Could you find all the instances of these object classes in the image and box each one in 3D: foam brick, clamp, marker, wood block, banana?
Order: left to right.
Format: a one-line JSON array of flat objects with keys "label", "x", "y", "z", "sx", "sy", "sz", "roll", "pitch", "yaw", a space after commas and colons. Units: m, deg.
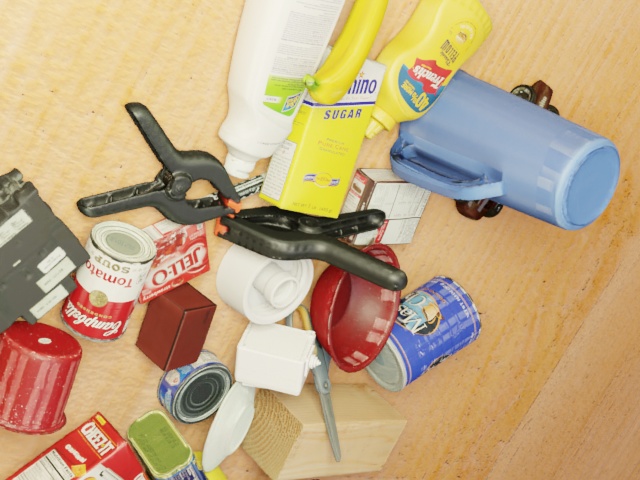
[{"label": "clamp", "x": -0.146, "y": -0.068, "z": 1.052, "sx": 0.171, "sy": 0.039, "sz": 0.120, "roll": 7, "pitch": 118, "yaw": -40}, {"label": "foam brick", "x": -0.156, "y": 0.093, "z": 1.155, "sx": 0.052, "sy": 0.051, "sz": 0.078, "roll": -9, "pitch": 126, "yaw": -54}, {"label": "marker", "x": -0.077, "y": -0.056, "z": 1.148, "sx": 0.120, "sy": 0.020, "sz": 0.020, "roll": -25, "pitch": 134, "yaw": -30}, {"label": "clamp", "x": -0.008, "y": 0.001, "z": 1.157, "sx": 0.209, "sy": 0.164, "sz": 0.036, "roll": 5, "pitch": 116, "yaw": -16}, {"label": "wood block", "x": 0.004, "y": 0.250, "z": 1.405, "sx": 0.205, "sy": 0.091, "sz": 0.090, "roll": 8, "pitch": 113, "yaw": -47}, {"label": "banana", "x": 0.032, "y": -0.197, "z": 1.061, "sx": 0.070, "sy": 0.037, "sz": 0.197, "roll": 106, "pitch": 9, "yaw": -57}]

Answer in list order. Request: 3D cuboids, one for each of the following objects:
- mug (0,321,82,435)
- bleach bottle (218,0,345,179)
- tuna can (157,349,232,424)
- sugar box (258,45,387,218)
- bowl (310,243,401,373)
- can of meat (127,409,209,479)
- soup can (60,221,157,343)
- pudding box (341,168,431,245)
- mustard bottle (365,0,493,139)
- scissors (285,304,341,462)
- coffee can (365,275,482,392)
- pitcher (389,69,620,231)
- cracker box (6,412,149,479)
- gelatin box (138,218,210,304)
[{"label": "mug", "x": -0.292, "y": 0.128, "z": 1.036, "sx": 0.117, "sy": 0.093, "sz": 0.081, "roll": 18, "pitch": 104, "yaw": -12}, {"label": "bleach bottle", "x": -0.048, "y": -0.177, "z": 1.051, "sx": 0.102, "sy": 0.068, "sz": 0.251, "roll": 0, "pitch": 121, "yaw": -44}, {"label": "tuna can", "x": -0.145, "y": 0.172, "z": 1.245, "sx": 0.086, "sy": 0.034, "sz": 0.086, "roll": -25, "pitch": 134, "yaw": -29}, {"label": "sugar box", "x": 0.004, "y": -0.116, "z": 1.141, "sx": 0.093, "sy": 0.048, "sz": 0.176, "roll": 7, "pitch": 106, "yaw": -47}, {"label": "bowl", "x": 0.036, "y": 0.077, "z": 1.298, "sx": 0.161, "sy": 0.055, "sz": 0.162, "roll": -27, "pitch": 125, "yaw": -49}, {"label": "can of meat", "x": -0.173, "y": 0.256, "z": 1.229, "sx": 0.057, "sy": 0.102, "sz": 0.084, "roll": -33, "pitch": 135, "yaw": -16}, {"label": "soup can", "x": -0.207, "y": 0.041, "z": 1.045, "sx": 0.068, "sy": 0.069, "sz": 0.102, "roll": -3, "pitch": 130, "yaw": -43}, {"label": "pudding box", "x": 0.079, "y": -0.040, "z": 1.298, "sx": 0.113, "sy": 0.039, "sz": 0.090, "roll": -3, "pitch": 120, "yaw": -45}, {"label": "mustard bottle", "x": 0.108, "y": -0.193, "z": 1.193, "sx": 0.191, "sy": 0.058, "sz": 0.096, "roll": -52, "pitch": 140, "yaw": 0}, {"label": "scissors", "x": 0.012, "y": 0.165, "z": 1.330, "sx": 0.096, "sy": 0.016, "sz": 0.202, "roll": -34, "pitch": 107, "yaw": -44}, {"label": "coffee can", "x": 0.129, "y": 0.124, "z": 1.420, "sx": 0.140, "sy": 0.103, "sz": 0.103, "roll": -29, "pitch": 136, "yaw": -26}, {"label": "pitcher", "x": 0.207, "y": -0.097, "z": 1.215, "sx": 0.144, "sy": 0.243, "sz": 0.149, "roll": 20, "pitch": 98, "yaw": -46}, {"label": "cracker box", "x": -0.292, "y": 0.313, "z": 1.182, "sx": 0.213, "sy": 0.072, "sz": 0.164, "roll": -36, "pitch": 140, "yaw": -20}, {"label": "gelatin box", "x": -0.159, "y": 0.016, "z": 1.114, "sx": 0.089, "sy": 0.030, "sz": 0.073, "roll": -26, "pitch": 135, "yaw": -28}]
